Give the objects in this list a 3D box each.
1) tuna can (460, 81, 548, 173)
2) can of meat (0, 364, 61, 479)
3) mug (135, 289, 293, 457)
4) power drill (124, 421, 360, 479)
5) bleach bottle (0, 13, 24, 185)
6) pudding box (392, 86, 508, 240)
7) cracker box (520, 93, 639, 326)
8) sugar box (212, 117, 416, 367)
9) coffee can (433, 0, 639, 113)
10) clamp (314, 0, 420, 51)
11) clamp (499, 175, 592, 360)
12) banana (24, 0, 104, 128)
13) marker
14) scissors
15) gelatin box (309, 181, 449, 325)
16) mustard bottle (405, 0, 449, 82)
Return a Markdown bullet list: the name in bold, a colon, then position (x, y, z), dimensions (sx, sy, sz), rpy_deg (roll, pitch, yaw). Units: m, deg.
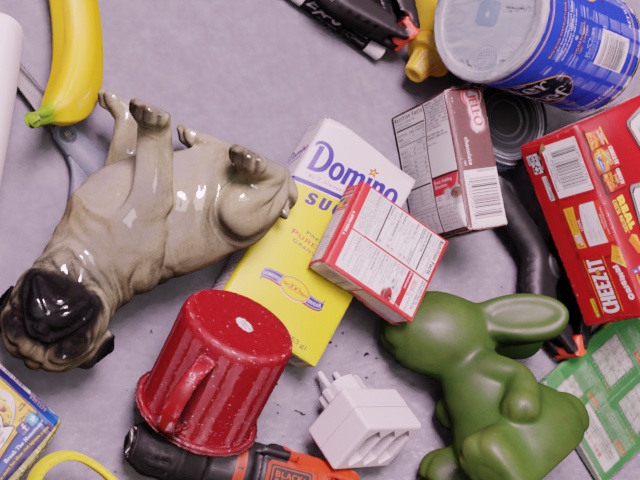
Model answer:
- **tuna can**: position (0.152, -0.101, 0.914), dimensions (0.086, 0.034, 0.086), rpy_deg (4, 81, -24)
- **can of meat**: position (-0.232, 0.127, 0.694), dimensions (0.084, 0.058, 0.102), rpy_deg (46, 67, -14)
- **mug**: position (-0.075, 0.091, 0.725), dimensions (0.093, 0.082, 0.117), rpy_deg (33, 25, 12)
- **power drill**: position (-0.068, 0.230, 0.751), dimensions (0.184, 0.057, 0.187), rpy_deg (19, 75, -21)
- **bleach bottle**: position (-0.265, -0.030, 0.700), dimensions (0.102, 0.068, 0.251), rpy_deg (10, 82, -9)
- **pudding box**: position (0.102, -0.058, 0.854), dimensions (0.039, 0.090, 0.113), rpy_deg (-6, 85, -24)
- **cracker box**: position (0.282, -0.041, 0.921), dimensions (0.213, 0.072, 0.164), rpy_deg (-25, 94, -39)
- **sugar box**: position (-0.005, 0.001, 0.821), dimensions (0.093, 0.048, 0.176), rpy_deg (35, 71, -16)
- **coffee can**: position (0.172, -0.162, 0.839), dimensions (0.140, 0.103, 0.103), rpy_deg (7, 78, -44)
- **clamp**: position (0.001, -0.238, 0.855), dimensions (0.164, 0.036, 0.210), rpy_deg (-32, 91, -31)
- **clamp**: position (0.206, 0.013, 0.919), dimensions (0.120, 0.039, 0.171), rpy_deg (-18, 93, -28)
- **banana**: position (-0.180, -0.160, 0.759), dimensions (0.037, 0.069, 0.198), rpy_deg (-9, 71, 9)
- **marker**: position (0.003, -0.187, 0.869), dimensions (0.121, 0.020, 0.020), rpy_deg (31, 71, -17)
- **scissors**: position (-0.187, -0.055, 0.765), dimensions (0.201, 0.016, 0.096), rpy_deg (38, 69, -14)
- **gelatin box**: position (0.045, 0.011, 0.803), dimensions (0.089, 0.030, 0.073), rpy_deg (35, 67, -21)
- **mustard bottle**: position (0.132, -0.203, 0.908), dimensions (0.096, 0.058, 0.191), rpy_deg (48, 67, -20)
